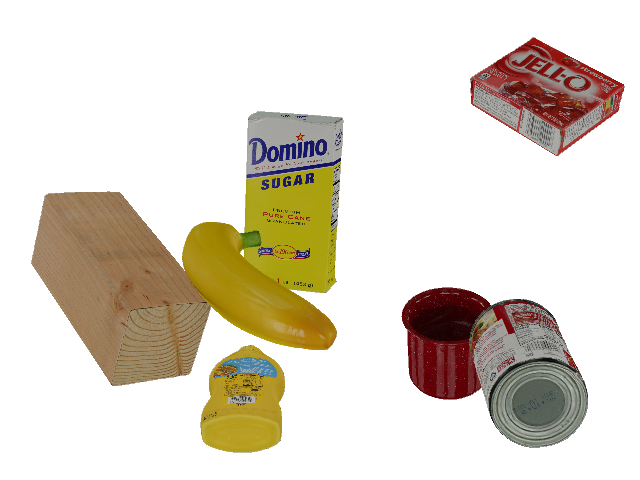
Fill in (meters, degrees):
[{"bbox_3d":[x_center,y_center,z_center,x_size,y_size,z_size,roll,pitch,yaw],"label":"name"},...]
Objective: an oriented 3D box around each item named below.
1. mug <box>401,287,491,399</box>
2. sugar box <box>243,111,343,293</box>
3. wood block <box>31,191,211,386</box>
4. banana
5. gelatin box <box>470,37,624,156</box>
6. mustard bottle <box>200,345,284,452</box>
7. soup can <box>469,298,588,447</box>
[{"bbox_3d":[0.137,0.101,1.097,0.093,0.081,0.117,17,39,28],"label":"mug"},{"bbox_3d":[-0.029,-0.039,1.086,0.093,0.176,0.048,5,16,13],"label":"sugar box"},{"bbox_3d":[-0.205,0.042,1.072,0.090,0.091,0.206,-4,35,-38],"label":"wood block"},{"bbox_3d":[-0.050,0.022,0.686,0.069,0.037,0.198,-6,21,-15],"label":"banana"},{"bbox_3d":[0.169,-0.111,0.803,0.073,0.030,0.089,-34,54,-26],"label":"gelatin box"},{"bbox_3d":[-0.093,0.187,1.339,0.096,0.058,0.191,-2,26,1],"label":"mustard bottle"},{"bbox_3d":[0.145,0.091,0.752,0.068,0.068,0.102,0,20,1],"label":"soup can"}]
